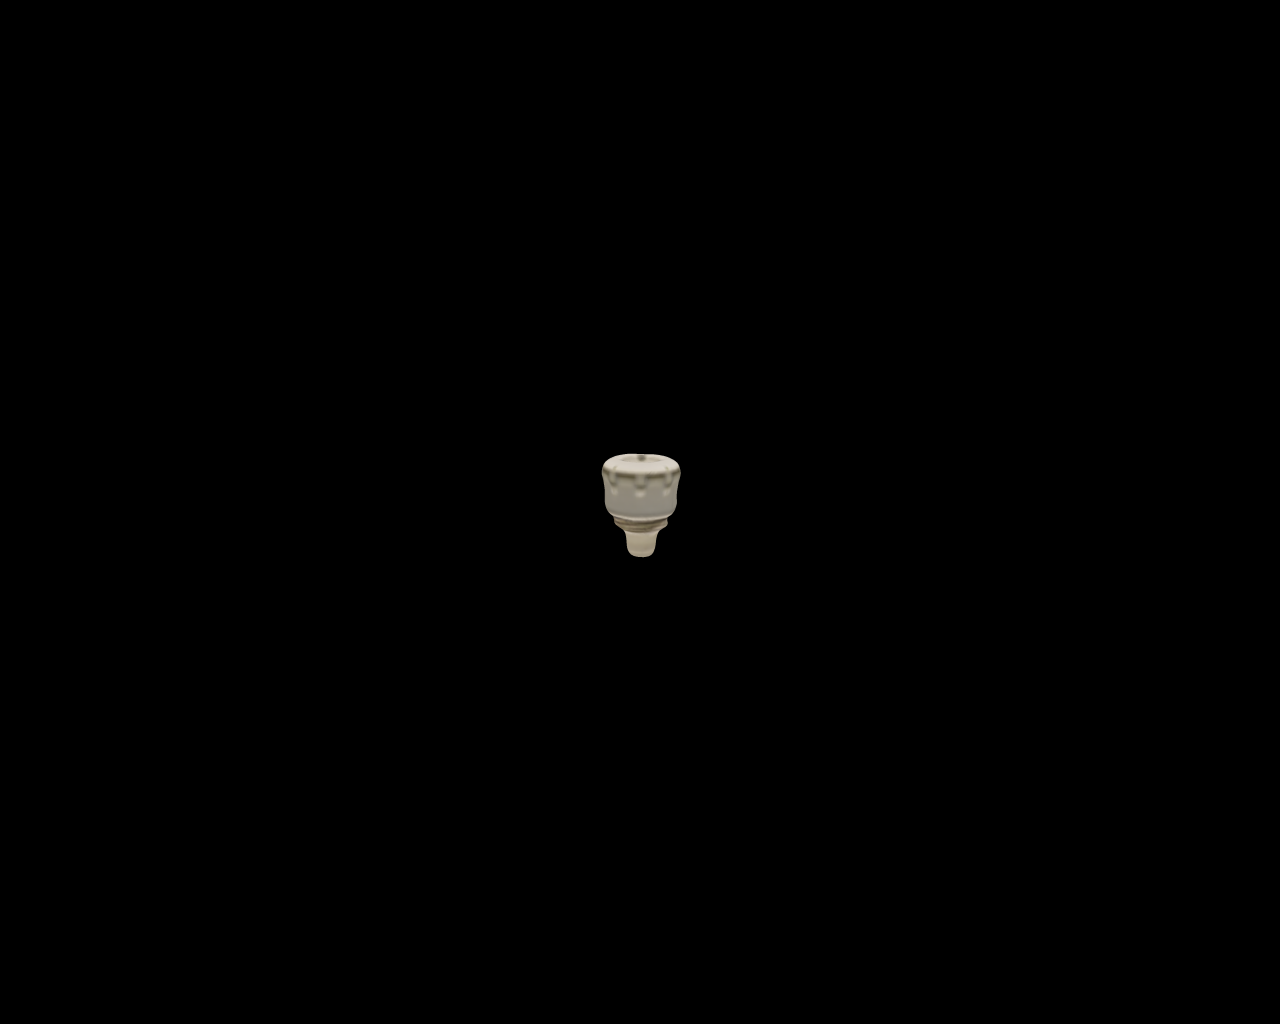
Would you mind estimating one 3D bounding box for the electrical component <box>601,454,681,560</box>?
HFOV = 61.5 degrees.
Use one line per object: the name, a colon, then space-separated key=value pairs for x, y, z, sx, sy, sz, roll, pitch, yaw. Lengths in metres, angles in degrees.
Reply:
electrical component: x=0.001 y=-0.003 z=0.650 sx=0.048 sy=0.062 sz=0.048 roll=0 pitch=14 yaw=0
